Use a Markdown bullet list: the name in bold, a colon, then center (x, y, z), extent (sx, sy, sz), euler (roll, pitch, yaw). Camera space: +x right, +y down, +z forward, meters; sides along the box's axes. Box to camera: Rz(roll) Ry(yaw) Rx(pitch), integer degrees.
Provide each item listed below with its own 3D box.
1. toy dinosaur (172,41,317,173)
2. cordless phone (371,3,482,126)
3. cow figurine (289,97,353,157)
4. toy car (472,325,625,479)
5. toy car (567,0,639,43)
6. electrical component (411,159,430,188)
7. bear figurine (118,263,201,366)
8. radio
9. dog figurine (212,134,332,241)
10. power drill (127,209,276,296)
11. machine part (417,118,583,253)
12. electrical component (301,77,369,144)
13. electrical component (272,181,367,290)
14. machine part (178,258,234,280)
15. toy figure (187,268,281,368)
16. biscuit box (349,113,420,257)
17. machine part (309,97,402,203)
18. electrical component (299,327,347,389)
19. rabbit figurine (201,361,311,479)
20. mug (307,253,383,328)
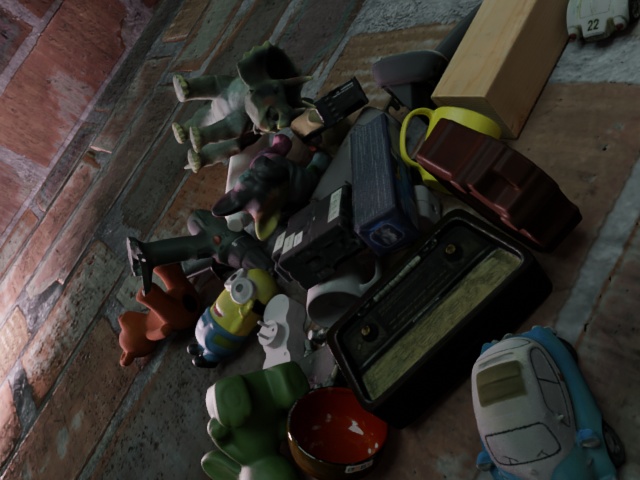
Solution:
- **toy dinosaur**: center (-0.134, -0.199, 0.876), extent (0.192, 0.131, 0.405), euler (-18, 4, -17)
- **cordless phone**: center (0.170, -0.262, 0.749), extent (0.184, 0.146, 0.089), euler (-48, 71, 16)
- **cow figurine**: center (-0.027, -0.215, 0.945), extent (0.085, 0.127, 0.195), euler (-52, 40, -1)
- **toy car**: center (0.182, 0.144, 0.469), extent (0.109, 0.102, 0.162), euler (-27, 47, 31)
- **toy car**: center (0.365, -0.332, 0.669), extent (0.074, 0.056, 0.201), euler (6, 66, 49)
- **electrical component**: center (0.125, -0.080, 0.764), extent (0.094, 0.021, 0.063), euler (-26, 46, 32)
- **bear figurine**: center (-0.318, 0.139, 0.995), extent (0.196, 0.131, 0.120), euler (-27, 24, 25)
- **radio**: center (0.122, 0.080, 0.591), extent (0.229, 0.073, 0.131), euler (-44, 39, 4)
- **dog figurine**: center (-0.079, -0.060, 0.806), extent (0.219, 0.108, 0.191), euler (-55, -5, -50)
- **power drill**: center (-0.210, 0.023, 0.912), extent (0.207, 0.085, 0.232), euler (-21, 37, -25)
- **machine part**: center (0.183, -0.055, 0.567), extent (0.056, 0.179, 0.180), euler (-53, 37, 8)
- **electrical component**: center (0.016, -0.198, 0.822), extent (0.119, 0.047, 0.075), euler (-29, 10, 14)
- **electrical component**: center (-0.001, -0.002, 0.702), extent (0.134, 0.058, 0.115), euler (-33, 23, 26)
- **machine part**: center (-0.216, 0.044, 1.018), extent (0.139, 0.039, 0.084), euler (-18, 54, 24)
- **toy figure**: center (-0.136, 0.121, 0.846), extent (0.082, 0.089, 0.180), euler (41, 106, 24)
- **biscuit box**: center (0.079, -0.075, 0.684), extent (0.063, 0.059, 0.203), euler (-29, 37, 27)
- **machine part**: center (0.056, -0.112, 0.816), extent (0.079, 0.079, 0.243), euler (23, 80, 52)
- **electrical component**: center (0.003, 0.160, 0.694), extent (0.078, 0.045, 0.102), euler (-27, 45, 29)
- **rabbit figurine**: center (-0.084, 0.254, 0.655), extent (0.159, 0.121, 0.170), euler (-35, 67, 43)
- **mug**: center (0.033, 0.049, 0.719), extent (0.109, 0.080, 0.107), euler (-36, 33, 29)
